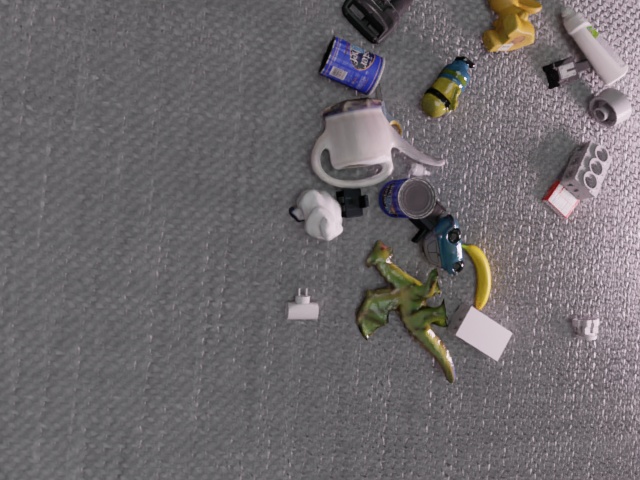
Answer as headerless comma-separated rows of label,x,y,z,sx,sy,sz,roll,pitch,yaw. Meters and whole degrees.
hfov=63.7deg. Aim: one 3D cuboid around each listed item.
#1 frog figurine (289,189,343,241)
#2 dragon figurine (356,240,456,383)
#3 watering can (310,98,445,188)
frog figurine,0.004,-0.063,1.256,0.123,0.159,0.136,-34,100,-12
dragon figurine,0.216,0.199,1.362,0.242,0.122,0.410,-10,91,3
watering can,0.140,-0.254,1.313,0.348,0.104,0.224,-11,92,-10
